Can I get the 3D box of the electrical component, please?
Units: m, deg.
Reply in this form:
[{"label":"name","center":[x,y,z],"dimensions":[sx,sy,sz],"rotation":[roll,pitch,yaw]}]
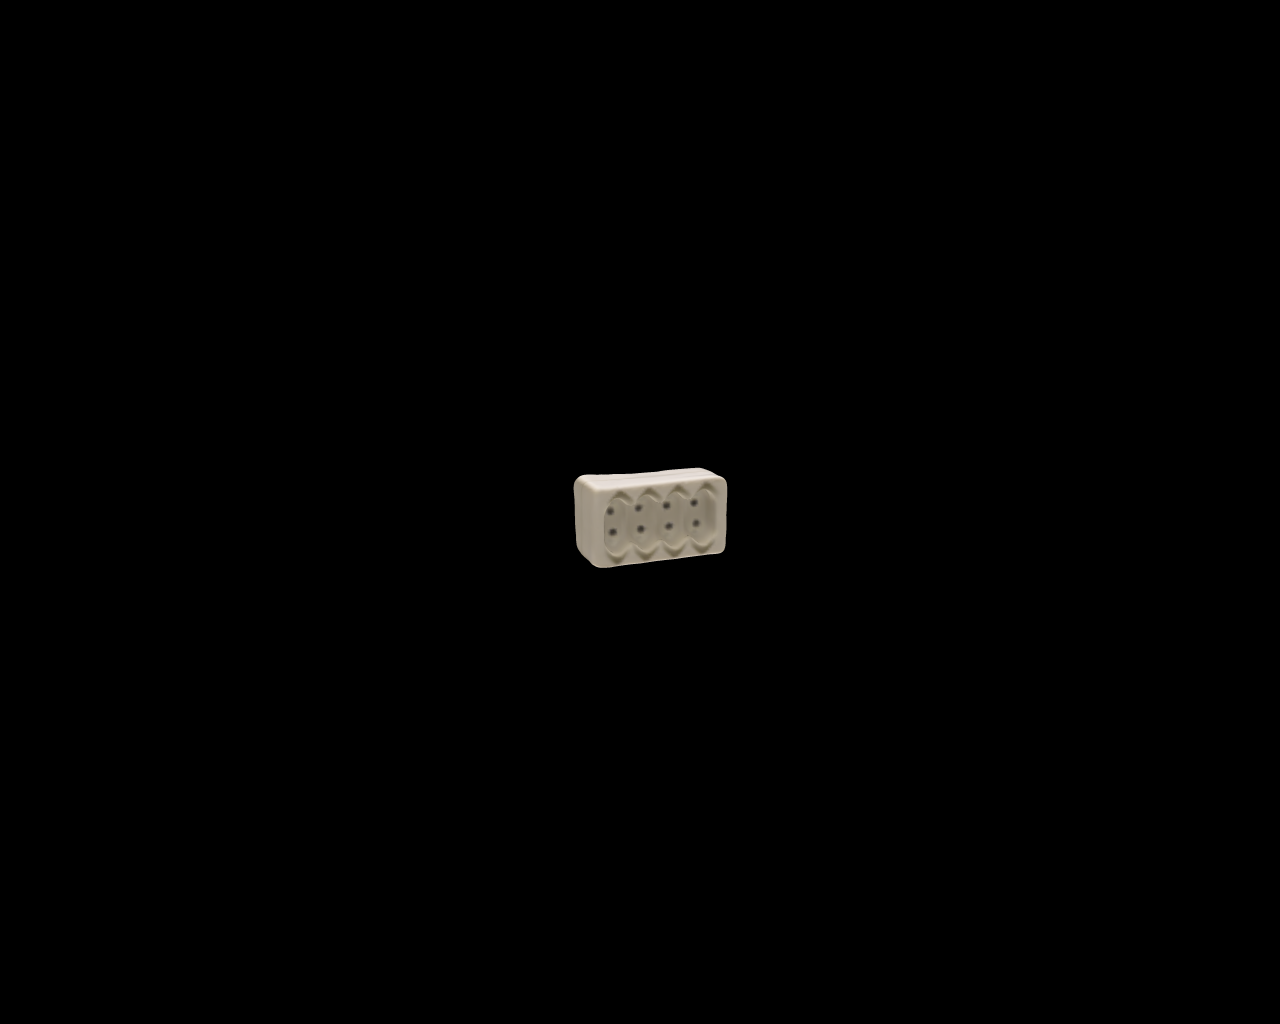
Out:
[{"label":"electrical component","center":[0.001,-0.003,0.650],"dimensions":[0.083,0.047,0.076],"rotation":[-5,16,-18]}]
